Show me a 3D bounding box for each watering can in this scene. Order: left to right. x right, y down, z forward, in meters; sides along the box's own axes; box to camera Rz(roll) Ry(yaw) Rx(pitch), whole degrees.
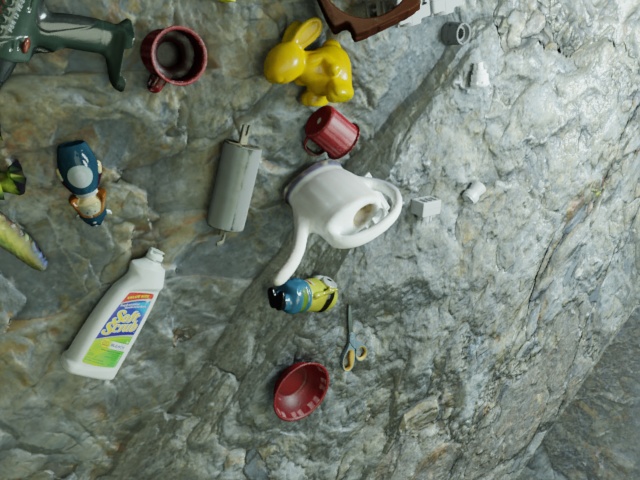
[{"bbox_3d":[0.003,-0.053,1.055,0.351,0.101,0.228,-29,52,-24],"label":"watering can"}]

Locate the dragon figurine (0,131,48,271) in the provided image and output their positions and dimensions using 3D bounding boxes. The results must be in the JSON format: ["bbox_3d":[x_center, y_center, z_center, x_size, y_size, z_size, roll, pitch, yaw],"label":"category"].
[{"bbox_3d":[-0.564,-0.075,0.716,0.243,0.400,0.125,-10,40,-14],"label":"dragon figurine"}]
